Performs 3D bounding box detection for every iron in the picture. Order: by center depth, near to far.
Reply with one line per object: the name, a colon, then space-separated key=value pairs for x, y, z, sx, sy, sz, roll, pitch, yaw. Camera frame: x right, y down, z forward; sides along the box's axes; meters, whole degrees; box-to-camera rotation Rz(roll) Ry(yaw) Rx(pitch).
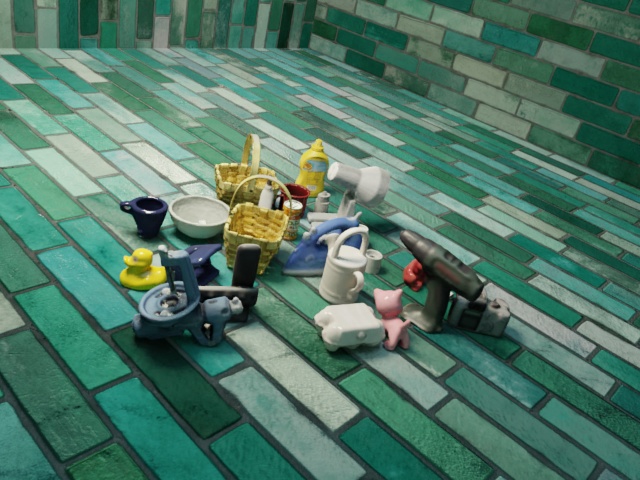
iron: x=0.014 y=0.005 z=1.508 sx=0.259 sy=0.141 sz=0.118 roll=-15 pitch=40 yaw=-41

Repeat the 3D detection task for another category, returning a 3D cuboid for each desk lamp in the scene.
desk lamp: x=0.085 y=-0.125 z=1.691 sx=0.204 sy=0.213 sz=0.117 roll=2 pitch=31 yaw=-19

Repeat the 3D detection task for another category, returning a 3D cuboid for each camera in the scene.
camera: x=0.400 y=0.158 z=1.448 sx=0.143 sy=0.101 sz=0.137 roll=14 pitch=29 yaw=1

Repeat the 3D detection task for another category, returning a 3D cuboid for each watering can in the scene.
watering can: x=0.059 y=0.050 z=1.395 sx=0.172 sy=0.194 sz=0.101 roll=33 pitch=35 yaw=31

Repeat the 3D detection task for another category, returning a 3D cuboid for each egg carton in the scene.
egg carton: x=0.067 y=0.195 z=1.274 sx=0.151 sy=0.069 sz=0.107 roll=-2 pitch=33 yaw=-26

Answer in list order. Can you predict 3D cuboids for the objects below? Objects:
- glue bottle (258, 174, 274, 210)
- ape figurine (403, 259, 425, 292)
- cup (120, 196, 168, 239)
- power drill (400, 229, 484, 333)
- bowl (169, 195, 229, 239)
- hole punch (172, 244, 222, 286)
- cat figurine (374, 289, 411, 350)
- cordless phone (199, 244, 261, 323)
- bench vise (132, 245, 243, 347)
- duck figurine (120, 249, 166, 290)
glue bottle: x=-0.150 y=-0.103 z=1.595 sx=0.037 sy=0.173 sz=0.078 roll=12 pitch=29 yaw=-3
ape figurine: x=0.264 y=0.080 z=1.535 sx=0.078 sy=0.092 sz=0.076 roll=-1 pitch=32 yaw=-25
cup: x=-0.451 y=-0.054 z=1.463 sx=0.118 sy=0.095 sz=0.091 roll=6 pitch=30 yaw=-14
power drill: x=0.266 y=0.107 z=1.369 sx=0.229 sy=0.208 sz=0.076 roll=28 pitch=32 yaw=25
bowl: x=-0.322 y=-0.051 z=1.533 sx=0.167 sy=0.075 sz=0.167 roll=10 pitch=29 yaw=-6
hole punch: x=-0.296 y=0.049 z=1.352 sx=0.101 sy=0.091 sz=0.109 roll=21 pitch=30 yaw=13
cat figurine: x=0.167 y=0.170 z=1.311 sx=0.067 sy=0.118 sz=0.127 roll=-3 pitch=33 yaw=-27
cordless phone: x=-0.201 y=0.081 z=1.240 sx=0.148 sy=0.185 sz=0.094 roll=1 pitch=31 yaw=-21
bench vise: x=-0.261 y=0.103 z=1.141 sx=0.208 sy=0.220 sz=0.121 roll=-6 pitch=35 yaw=-31
duck figurine: x=-0.397 y=0.060 z=1.296 sx=0.105 sy=0.086 sz=0.077 roll=3 pitch=31 yaw=-18
